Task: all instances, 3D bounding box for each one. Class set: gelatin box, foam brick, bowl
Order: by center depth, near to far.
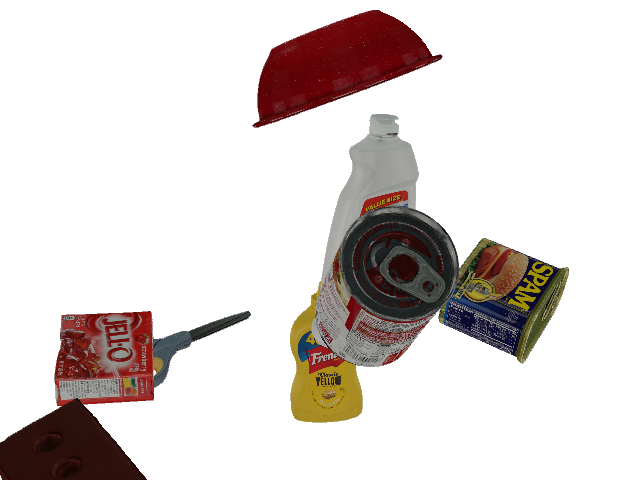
[{"bbox_3d":[-0.119,0.128,0.528,0.052,0.051,0.078,-30,42,-25],"label":"foam brick"},{"bbox_3d":[-0.167,0.090,0.833,0.073,0.030,0.089,-2,30,-8],"label":"gelatin box"},{"bbox_3d":[0.012,-0.143,0.854,0.162,0.055,0.162,-20,8,3],"label":"bowl"}]

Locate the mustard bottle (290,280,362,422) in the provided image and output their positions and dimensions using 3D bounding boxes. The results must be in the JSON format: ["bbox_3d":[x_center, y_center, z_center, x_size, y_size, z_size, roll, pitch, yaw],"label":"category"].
[{"bbox_3d":[0.008,0.145,1.418,0.096,0.192,0.058,-2,17,-5],"label":"mustard bottle"}]

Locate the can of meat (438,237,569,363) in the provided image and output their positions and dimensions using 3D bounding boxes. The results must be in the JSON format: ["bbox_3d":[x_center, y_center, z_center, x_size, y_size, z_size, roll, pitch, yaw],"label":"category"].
[{"bbox_3d":[0.166,0.051,0.967,0.084,0.057,0.102,23,44,20],"label":"can of meat"}]

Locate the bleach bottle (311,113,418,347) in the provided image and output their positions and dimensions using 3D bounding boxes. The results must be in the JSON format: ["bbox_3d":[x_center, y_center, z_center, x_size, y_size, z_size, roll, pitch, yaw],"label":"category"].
[{"bbox_3d":[0.050,-0.010,1.150,0.102,0.251,0.068,0,18,-14],"label":"bleach bottle"}]

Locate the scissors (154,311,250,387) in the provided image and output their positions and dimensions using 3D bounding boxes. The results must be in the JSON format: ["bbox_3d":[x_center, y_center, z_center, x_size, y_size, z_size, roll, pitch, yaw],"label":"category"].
[{"bbox_3d":[-0.146,0.117,1.126,0.201,0.016,0.096,-10,30,-27],"label":"scissors"}]

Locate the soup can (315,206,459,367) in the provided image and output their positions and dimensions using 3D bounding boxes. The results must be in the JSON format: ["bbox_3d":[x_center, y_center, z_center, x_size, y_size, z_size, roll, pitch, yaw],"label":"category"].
[{"bbox_3d":[0.036,0.031,0.633,0.068,0.068,0.102,0,-22,-9],"label":"soup can"}]
